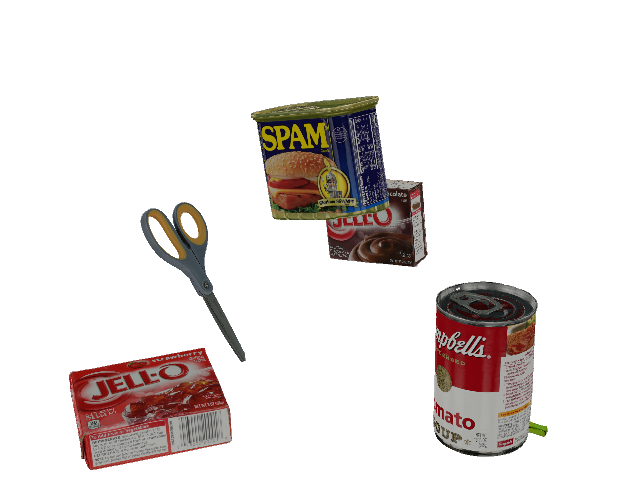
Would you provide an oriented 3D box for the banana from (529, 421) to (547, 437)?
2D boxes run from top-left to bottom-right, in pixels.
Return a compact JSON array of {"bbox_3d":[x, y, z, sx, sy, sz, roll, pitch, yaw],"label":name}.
[{"bbox_3d":[0.203,0.179,1.272,0.069,0.037,0.198,9,23,-15],"label":"banana"}]

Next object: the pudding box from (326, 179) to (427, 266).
[{"bbox_3d":[0.061,-0.023,1.188,0.114,0.090,0.039,4,22,29],"label":"pudding box"}]

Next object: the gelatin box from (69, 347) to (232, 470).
[{"bbox_3d":[-0.106,0.101,0.654,0.089,0.030,0.073,-9,25,-15],"label":"gelatin box"}]

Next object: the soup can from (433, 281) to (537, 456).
[{"bbox_3d":[0.112,0.088,0.735,0.068,0.102,0.068,-1,21,0],"label":"soup can"}]

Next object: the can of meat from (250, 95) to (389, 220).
[{"bbox_3d":[0.001,-0.061,0.809,0.102,0.084,0.057,2,16,43],"label":"can of meat"}]

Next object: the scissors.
[{"bbox_3d":[-0.130,0.037,1.234,0.016,0.201,0.096,-29,15,40],"label":"scissors"}]
